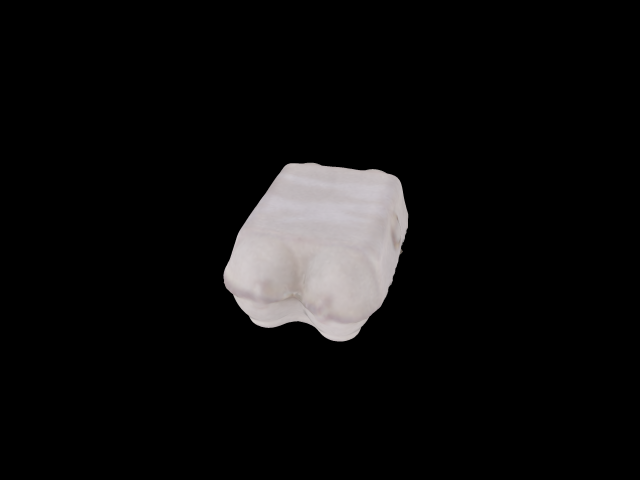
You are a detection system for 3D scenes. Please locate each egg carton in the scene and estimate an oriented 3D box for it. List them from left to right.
[{"bbox_3d":[0.004,0.001,0.400,0.107,0.069,0.150,8,35,12],"label":"egg carton"}]
